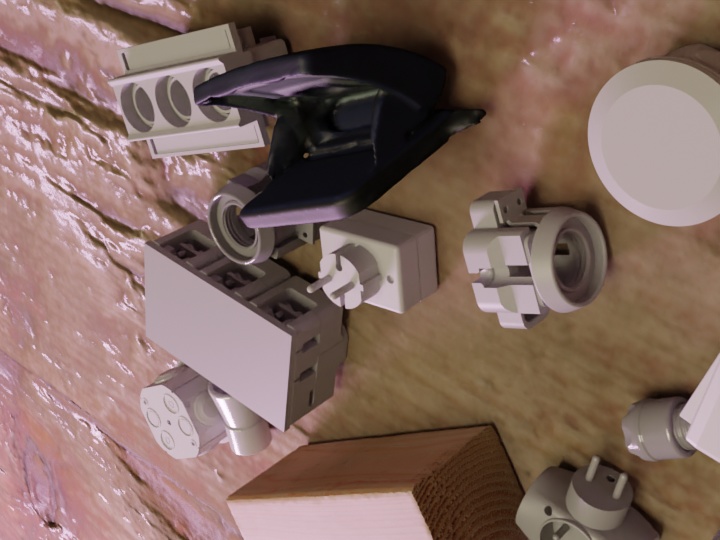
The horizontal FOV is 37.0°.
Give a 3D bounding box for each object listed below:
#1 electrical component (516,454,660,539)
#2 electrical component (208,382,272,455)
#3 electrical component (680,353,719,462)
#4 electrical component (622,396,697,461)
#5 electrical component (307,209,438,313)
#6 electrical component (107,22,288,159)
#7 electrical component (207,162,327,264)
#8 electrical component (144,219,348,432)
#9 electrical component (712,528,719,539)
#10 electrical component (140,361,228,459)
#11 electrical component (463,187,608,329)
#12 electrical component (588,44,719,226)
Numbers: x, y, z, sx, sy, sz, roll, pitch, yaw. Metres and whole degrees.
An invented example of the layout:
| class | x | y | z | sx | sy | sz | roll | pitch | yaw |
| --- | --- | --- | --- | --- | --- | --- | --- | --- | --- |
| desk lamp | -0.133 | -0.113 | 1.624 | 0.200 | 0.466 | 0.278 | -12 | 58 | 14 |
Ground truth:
| class | x | y | z | sx | sy | sz | roll | pitch | yaw |
| --- | --- | --- | --- | --- | --- | --- | --- | --- | --- |
| electrical component | 0.141 | 0.145 | 0.650 | 0.077 | 0.044 | 0.079 | 32 | 132 | 28 |
| electrical component | -0.094 | 0.116 | 0.866 | 0.044 | 0.044 | 0.065 | 14 | 127 | 39 |
| electrical component | 0.204 | 0.048 | 0.520 | 0.061 | 0.062 | 0.096 | 32 | 132 | 28 |
| electrical component | 0.177 | 0.086 | 0.589 | 0.061 | 0.035 | 0.035 | -15 | 101 | 45 |
| electrical component | 0.000 | 0.000 | 0.680 | 0.066 | 0.077 | 0.047 | 16 | 123 | 38 |
| electrical component | -0.104 | -0.121 | 0.721 | 0.121 | 0.063 | 0.078 | 1 | 113 | 44 |
| electrical component | -0.067 | -0.038 | 0.738 | 0.078 | 0.057 | 0.058 | 26 | 129 | 32 |
| electrical component | -0.086 | 0.036 | 0.796 | 0.150 | 0.062 | 0.089 | 30 | 130 | 29 |
| electrical component | 0.228 | 0.161 | 0.577 | 0.081 | 0.042 | 0.063 | -16 | 103 | 48 |
| electrical component | -0.142 | 0.117 | 0.905 | 0.080 | 0.051 | 0.080 | 23 | 127 | 34 |
| electrical component | 0.099 | -0.006 | 0.595 | 0.057 | 0.058 | 0.078 | 0 | 113 | 47 |
| electrical component | 0.154 | -0.065 | 0.511 | 0.080 | 0.051 | 0.080 | 23 | 127 | 34 |
